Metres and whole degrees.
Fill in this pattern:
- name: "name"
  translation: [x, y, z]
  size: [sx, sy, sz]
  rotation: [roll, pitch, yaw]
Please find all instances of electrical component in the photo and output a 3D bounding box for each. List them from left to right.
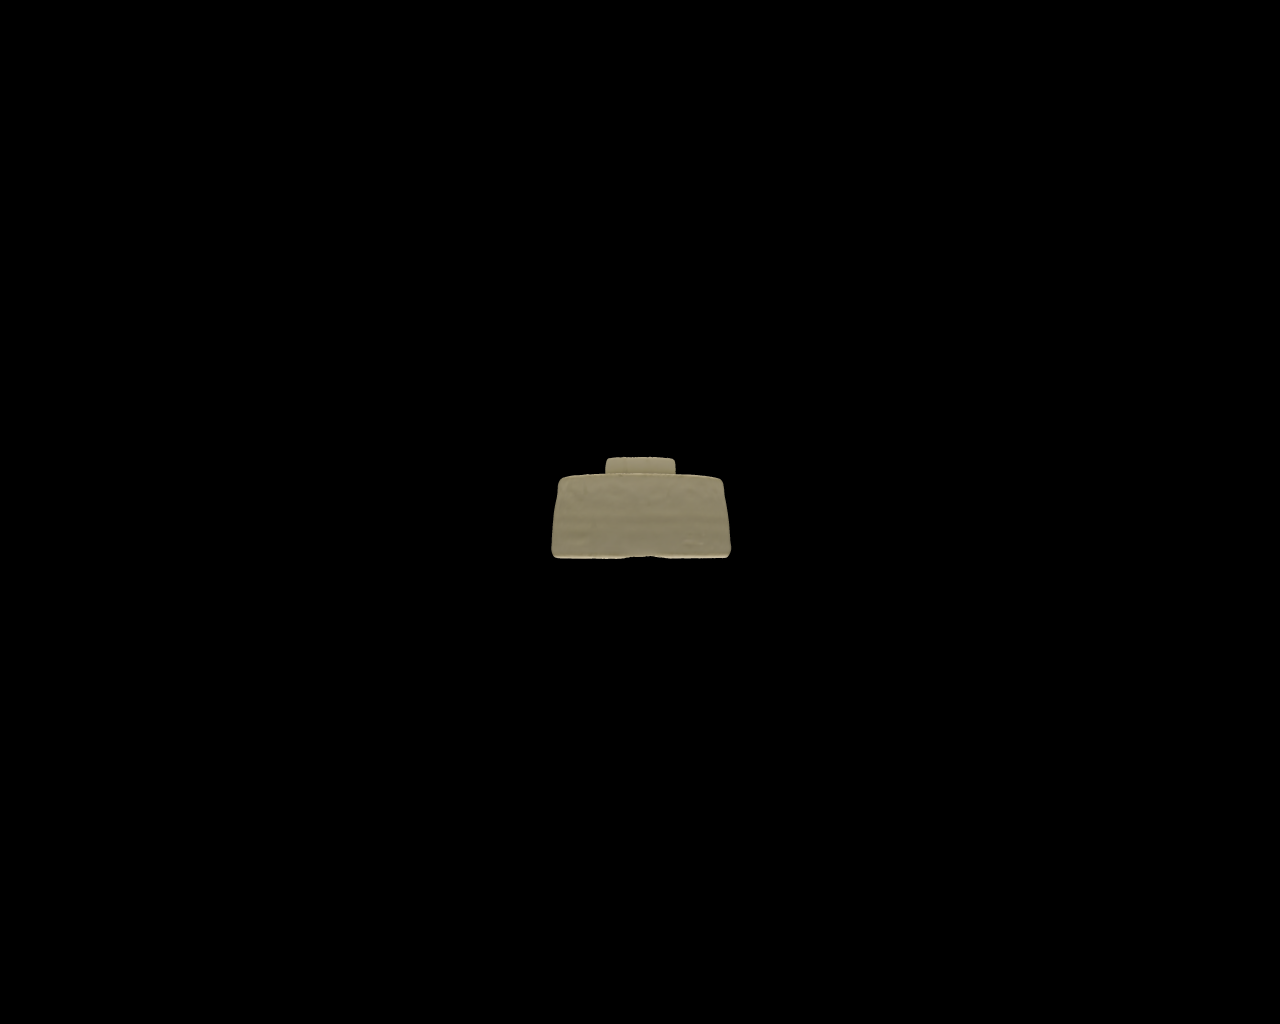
- name: "electrical component"
  translation: [0.001, -0.003, 0.650]
  size: [0.108, 0.060, 0.108]
  rotation: [0, -2, 0]
